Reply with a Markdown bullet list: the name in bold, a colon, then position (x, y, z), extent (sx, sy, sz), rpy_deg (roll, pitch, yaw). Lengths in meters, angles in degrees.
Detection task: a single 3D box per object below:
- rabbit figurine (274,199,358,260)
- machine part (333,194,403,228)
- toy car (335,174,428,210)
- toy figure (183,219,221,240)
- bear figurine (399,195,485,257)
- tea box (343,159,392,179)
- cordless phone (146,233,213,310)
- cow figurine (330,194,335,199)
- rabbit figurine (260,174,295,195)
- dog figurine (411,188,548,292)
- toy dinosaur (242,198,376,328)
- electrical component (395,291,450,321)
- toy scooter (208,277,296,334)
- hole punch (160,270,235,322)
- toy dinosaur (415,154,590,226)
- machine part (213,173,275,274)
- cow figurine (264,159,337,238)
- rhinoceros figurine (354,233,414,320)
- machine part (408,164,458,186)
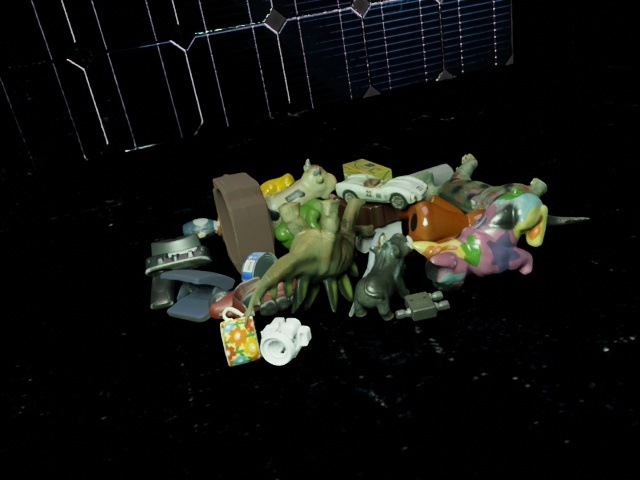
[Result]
- **rabbit figurine**: position (-0.002, -0.003, 1.146), extent (0.170, 0.121, 0.159), rpy_deg (30, 25, 31)
- **machine part**: position (0.117, -0.083, 1.216), extent (0.179, 0.056, 0.179), rpy_deg (-8, 23, 3)
- **toy car**: position (0.127, -0.104, 1.119), extent (0.202, 0.056, 0.073), rpy_deg (7, 30, 37)
- **toy figure**: position (-0.282, -0.032, 1.421), extent (0.155, 0.057, 0.064), rpy_deg (-10, 61, -3)
- **bear figurine**: position (0.273, -0.026, 1.103), extent (0.196, 0.120, 0.132), rpy_deg (4, -12, -15)
- **tea box**: position (0.134, -0.158, 1.486), extent (0.068, 0.098, 0.170), rpy_deg (-19, 26, -19)
- **cordless phone**: position (-0.307, 0.075, 1.171), extent (0.147, 0.088, 0.184), rpy_deg (-13, 34, -7)
- **cow figurine**: position (0.044, -0.058, 1.332), extent (0.098, 0.068, 0.167), rpy_deg (4, 27, 18)
- **rabbit figurine**: position (-0.132, -0.082, 1.405), extent (0.162, 0.121, 0.173), rpy_deg (-3, 42, 1)
- **dog figurine**: position (0.278, 0.000, 0.960), extent (0.219, 0.191, 0.109), rpy_deg (-2, 25, -21)
- **toy dinosaur**: position (-0.001, 0.027, 0.944), extent (0.105, 0.198, 0.471), rpy_deg (-4, 5, 31)
- **electrical component**: position (0.172, 0.112, 0.925), extent (0.094, 0.021, 0.063), rpy_deg (-13, 22, -3)
- **toy scooter**: position (-0.108, 0.115, 0.973), extent (0.184, 0.075, 0.135), rpy_deg (-19, 24, -12)
- **hole punch**: position (-0.240, 0.093, 1.068), extent (0.142, 0.092, 0.116), rpy_deg (1, 21, 33)
- **toy dinosaur**: position (0.357, -0.080, 1.196), extent (0.192, 0.131, 0.405), rpy_deg (-35, 36, -23)
- **machine part**: position (-0.170, -0.040, 1.201), extent (0.087, 0.201, 0.201), rpy_deg (-14, 22, -18)
- **cow figurine**: position (-0.049, -0.102, 1.244), extent (0.195, 0.127, 0.086), rpy_deg (-26, 38, -13)
- **rhinoceros figurine**: position (0.114, 0.059, 0.963), extent (0.073, 0.112, 0.190), rpy_deg (1, 32, 30)
- **machine part**: position (0.269, -0.142, 1.414), extent (0.243, 0.079, 0.079), rpy_deg (-18, 24, -20)
